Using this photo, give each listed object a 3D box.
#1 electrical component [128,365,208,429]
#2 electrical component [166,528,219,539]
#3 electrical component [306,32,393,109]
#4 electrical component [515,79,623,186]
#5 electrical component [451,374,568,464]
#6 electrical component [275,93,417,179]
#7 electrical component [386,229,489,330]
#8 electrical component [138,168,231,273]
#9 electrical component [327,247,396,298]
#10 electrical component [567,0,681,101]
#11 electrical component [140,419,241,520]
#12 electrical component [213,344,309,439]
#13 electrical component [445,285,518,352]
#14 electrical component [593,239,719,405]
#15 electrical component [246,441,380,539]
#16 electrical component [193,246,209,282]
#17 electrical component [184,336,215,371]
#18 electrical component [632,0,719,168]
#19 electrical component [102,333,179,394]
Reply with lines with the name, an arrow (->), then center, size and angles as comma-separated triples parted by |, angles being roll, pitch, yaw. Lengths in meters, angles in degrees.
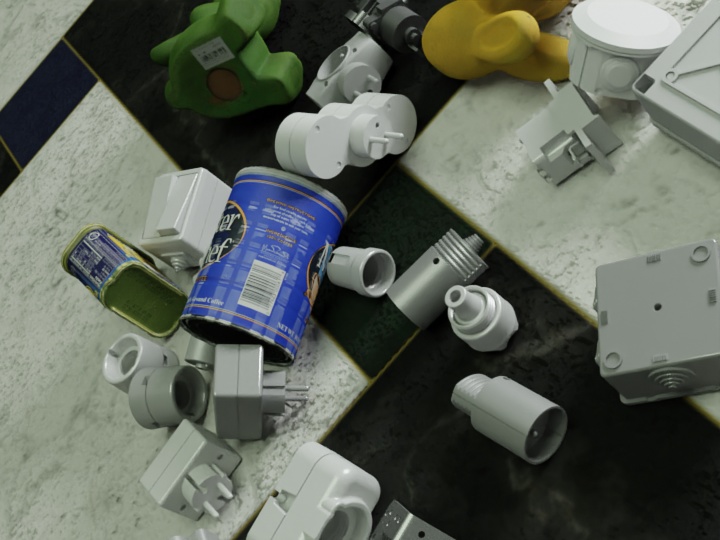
electrical component -> -0.167, 0.111, 0.947 | 0.047, 0.055, 0.055 | -10, 58, 30
electrical component -> -0.137, 0.249, 0.835 | 0.078, 0.058, 0.057 | -41, 43, 10
electrical component -> -0.004, -0.174, 0.992 | 0.077, 0.044, 0.079 | -49, 28, 3
electrical component -> 0.159, -0.103, 0.829 | 0.064, 0.042, 0.081 | -38, 46, 18
electrical component -> 0.100, 0.098, 0.750 | 0.081, 0.043, 0.043 | 28, 83, 44
electrical component -> 0.003, -0.113, 0.907 | 0.074, 0.138, 0.052 | 12, 116, 42
electrical component -> 0.064, 0.003, 0.837 | 0.081, 0.043, 0.043 | -45, 45, 7
electrical component -> -0.170, -0.045, 1.039 | 0.062, 0.061, 0.096 | -5, 61, 36
electrical component -> 0.000, 0.000, 0.893 | 0.046, 0.040, 0.040 | 12, 72, 48
electrical component -> 0.196, -0.168, 0.808 | 0.080, 0.051, 0.080 | 3, 40, -3
electrical component -> -0.130, 0.174, 0.882 | 0.065, 0.047, 0.077 | -54, 45, -2
electrical component -> -0.079, 0.100, 0.876 | 0.076, 0.083, 0.047 | 1, 57, -4
electrical component -> 0.085, 0.032, 0.789 | 0.043, 0.062, 0.043 | -20, 53, 29
electrical component -> 0.203, 0.034, 0.704 | 0.100, 0.048, 0.099 | -15, 55, 31
electrical component -> -0.031, 0.184, 0.793 | 0.059, 0.054, 0.095 | 24, 80, 44
electrical component -> -0.128, -0.005, 0.994 | 0.062, 0.048, 0.048 | -39, 46, 22
electrical component -> -0.133, 0.057, 0.962 | 0.044, 0.044, 0.065 | 1, 70, 39
electrical component -> 0.268, -0.130, 0.749 | 0.108, 0.056, 0.108 | -47, 45, 5
electrical component -> -0.204, 0.090, 0.992 | 0.055, 0.047, 0.055 | -19, 53, 28
